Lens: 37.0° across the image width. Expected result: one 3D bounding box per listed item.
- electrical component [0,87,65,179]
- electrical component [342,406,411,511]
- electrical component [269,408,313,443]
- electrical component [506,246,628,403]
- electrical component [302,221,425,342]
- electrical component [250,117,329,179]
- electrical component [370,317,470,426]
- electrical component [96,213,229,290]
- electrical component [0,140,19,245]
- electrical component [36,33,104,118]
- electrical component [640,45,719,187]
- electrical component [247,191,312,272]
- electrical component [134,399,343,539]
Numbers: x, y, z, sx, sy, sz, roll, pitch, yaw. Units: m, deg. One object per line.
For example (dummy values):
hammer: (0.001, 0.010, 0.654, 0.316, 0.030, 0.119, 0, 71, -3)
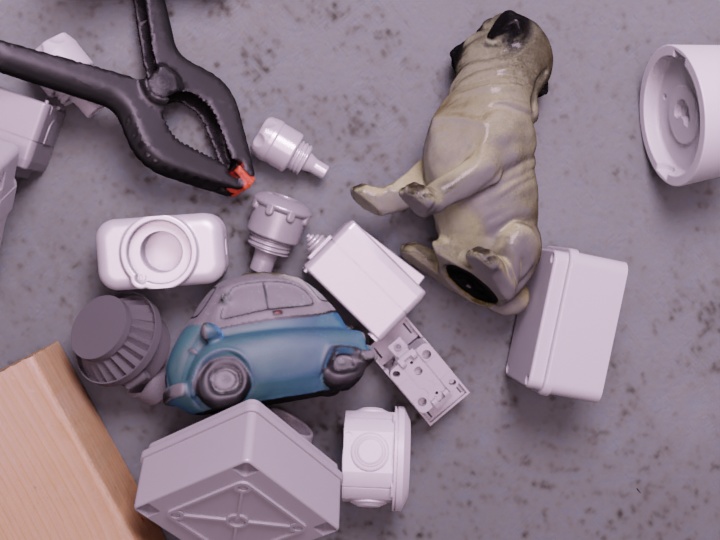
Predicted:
electrical component: (-0.282, -0.111, 0.810, 0.096, 0.062, 0.061, 19, 91, -4)
electrical component: (0.013, 0.145, 0.834, 0.051, 0.080, 0.080, 2, 92, 1)
electrical component: (-0.068, 0.142, 0.845, 0.066, 0.048, 0.055, 29, 98, -5)
electrical component: (0.159, 0.040, 0.839, 0.057, 0.078, 0.113, 11, 92, -7)
electrical component: (0.000, 0.000, 0.834, 0.096, 0.062, 0.061, 45, 89, -5)
electrical component: (-0.053, -0.091, 0.840, 0.061, 0.035, 0.035, 30, 90, -7)
electrical component: (0.047, 0.081, 0.840, 0.042, 0.064, 0.081, -41, 95, 0)
electrical component: (-0.151, -0.014, 0.825, 0.095, 0.059, 0.053, -4, 93, -4)
electrical component: (-0.322, -0.017, 0.782, 0.105, 0.060, 0.186, 19, 115, -4)
electrical component: (-0.221, -0.146, 0.822, 0.043, 0.043, 0.062, -39, 95, -1)
electrical component: (0.267, -0.121, 0.827, 0.060, 0.108, 0.108, -8, 93, -10)
electrical component: (-0.068, -0.028, 0.838, 0.048, 0.048, 0.062, 20, 98, -4)
electrical component: (-0.086, 0.157, 0.773, 0.109, 0.056, 0.108, -26, 129, 25)
